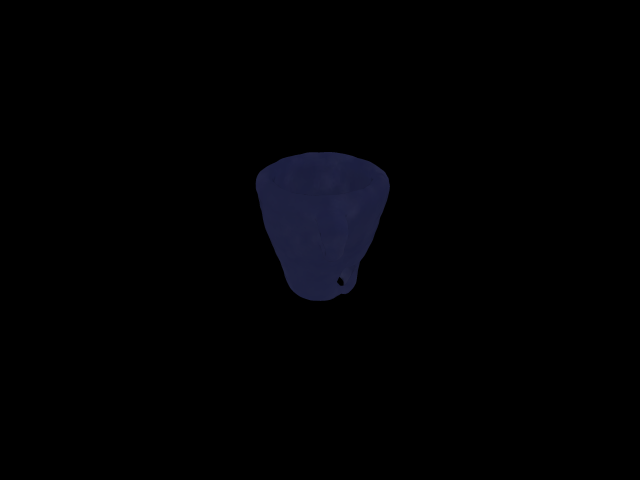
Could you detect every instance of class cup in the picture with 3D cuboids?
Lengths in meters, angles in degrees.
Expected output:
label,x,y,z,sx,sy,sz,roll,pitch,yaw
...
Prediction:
label,x,y,z,sx,sy,sz,roll,pitch,yaw
cup,0.004,0.001,0.400,0.092,0.095,0.117,-4,29,-6
